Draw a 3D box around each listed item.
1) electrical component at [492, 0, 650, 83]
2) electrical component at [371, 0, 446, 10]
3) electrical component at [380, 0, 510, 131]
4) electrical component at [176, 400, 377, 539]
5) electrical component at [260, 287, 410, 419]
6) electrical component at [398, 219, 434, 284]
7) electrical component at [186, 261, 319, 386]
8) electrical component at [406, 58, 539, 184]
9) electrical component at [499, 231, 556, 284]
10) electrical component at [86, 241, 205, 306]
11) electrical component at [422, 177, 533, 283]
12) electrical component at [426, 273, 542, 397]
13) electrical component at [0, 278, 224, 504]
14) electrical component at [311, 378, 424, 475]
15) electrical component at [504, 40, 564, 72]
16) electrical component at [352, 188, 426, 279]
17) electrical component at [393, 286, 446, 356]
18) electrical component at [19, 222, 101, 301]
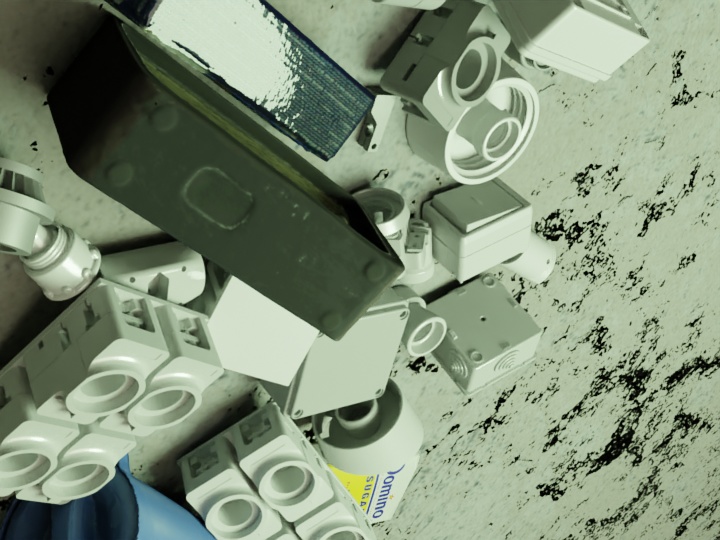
[{"bbox_3d":[0.152,-0.208,0.817,0.109,0.108,0.056,7,143,-45],"label":"electrical component"},{"bbox_3d":[0.032,-0.212,0.758,0.047,0.055,0.055,-7,128,-33],"label":"electrical component"},{"bbox_3d":[0.069,-0.158,0.822,0.089,0.056,0.050,-56,141,-4],"label":"electrical component"},{"bbox_3d":[-0.069,0.223,0.988,0.105,0.060,0.186,-32,122,2],"label":"electrical component"},{"bbox_3d":[-0.023,0.067,0.954,0.109,0.056,0.108,-10,130,-36],"label":"electrical component"},{"bbox_3d":[0.046,-0.017,0.955,0.040,0.040,0.046,-23,131,-25],"label":"electrical component"},{"bbox_3d":[-0.068,0.004,0.843,0.089,0.061,0.150,20,111,-28],"label":"electrical component"},{"bbox_3d":[0.099,-0.122,0.891,0.108,0.060,0.108,-24,137,-24],"label":"electrical component"},{"bbox_3d":[0.165,-0.015,1.057,0.043,0.043,0.081,-53,140,10],"label":"electrical component"},{"bbox_3d":[-0.161,0.020,0.801,0.077,0.043,0.079,-13,132,-33],"label":"electrical component"},{"bbox_3d":[0.110,-0.044,0.968,0.096,0.061,0.061,-25,137,-23],"label":"electrical component"},{"bbox_3d":[0.115,0.060,1.037,0.100,0.099,0.048,-26,150,-22],"label":"electrical component"},{"bbox_3d":[-0.202,0.098,0.782,0.186,0.060,0.105,-40,144,20],"label":"electrical component"},{"bbox_3d":[0.005,0.147,1.019,0.099,0.099,0.064,-34,134,-13],"label":"electrical component"},{"bbox_3d":[0.147,-0.183,0.878,0.043,0.062,0.043,-24,137,-24],"label":"electrical component"},{"bbox_3d":[0.014,-0.031,0.893,0.078,0.058,0.057,1,130,10],"label":"electrical component"},{"bbox_3d":[0.047,0.047,0.998,0.045,0.055,0.045,-24,137,-24],"label":"electrical component"},{"bbox_3d":[-0.211,-0.013,0.729,0.048,0.048,0.062,-41,135,-5],"label":"electrical component"}]
